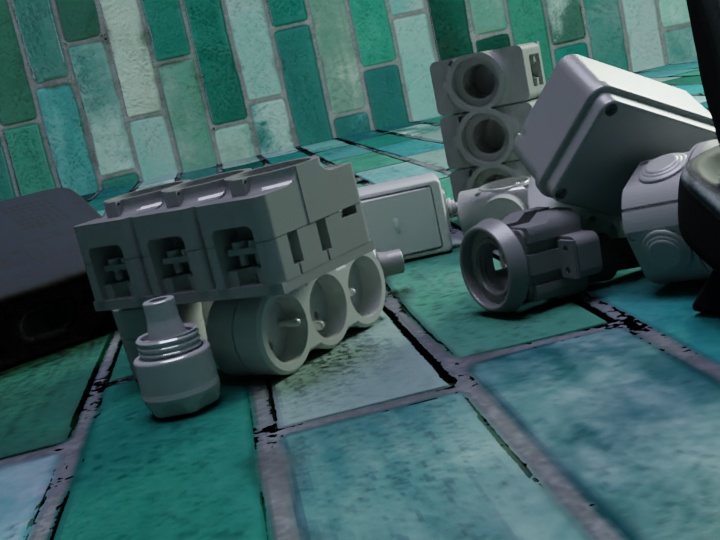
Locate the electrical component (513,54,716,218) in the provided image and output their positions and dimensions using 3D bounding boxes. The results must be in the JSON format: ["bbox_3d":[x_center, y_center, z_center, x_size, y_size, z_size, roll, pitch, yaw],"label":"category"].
[{"bbox_3d":[0.164,-0.077,0.668,0.113,0.078,0.057,11,32,-28],"label":"electrical component"}]

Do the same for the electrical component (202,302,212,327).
[{"bbox_3d":[-0.096,0.024,0.753,0.099,0.064,0.099,2,7,0],"label":"electrical component"}]

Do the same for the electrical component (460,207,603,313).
[{"bbox_3d":[0.098,-0.007,0.650,0.057,0.058,0.078,-14,11,-27],"label":"electrical component"}]

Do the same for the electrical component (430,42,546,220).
[{"bbox_3d":[0.126,-0.125,0.986,0.089,0.150,0.062,-6,11,29],"label":"electrical component"}]

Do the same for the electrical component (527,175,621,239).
[{"bbox_3d":[0.131,-0.028,0.725,0.079,0.043,0.077,-47,27,24],"label":"electrical component"}]

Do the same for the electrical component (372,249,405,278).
[{"bbox_3d":[0.000,0.000,0.764,0.062,0.043,0.043,-13,10,-10],"label":"electrical component"}]

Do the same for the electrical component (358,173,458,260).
[{"bbox_3d":[0.037,-0.042,0.893,0.096,0.061,0.061,-12,10,3],"label":"electrical component"}]

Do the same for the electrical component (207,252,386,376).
[{"bbox_3d":[-0.049,0.024,0.665,0.074,0.052,0.138,-5,13,33],"label":"electrical component"}]

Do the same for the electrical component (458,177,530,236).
[{"bbox_3d":[0.118,-0.045,0.865,0.077,0.044,0.079,-9,13,19],"label":"electrical component"}]

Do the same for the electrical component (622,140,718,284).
[{"bbox_3d":[0.191,-0.031,0.616,0.051,0.080,0.080,-10,9,43],"label":"electrical component"}]

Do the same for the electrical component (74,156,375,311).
[{"bbox_3d":[-0.082,-0.023,0.630,0.150,0.061,0.089,-6,13,36],"label":"electrical component"}]

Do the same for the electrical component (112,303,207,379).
[{"bbox_3d":[-0.124,0.040,0.681,0.055,0.047,0.055,-12,10,2],"label":"electrical component"}]

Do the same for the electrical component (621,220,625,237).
[{"bbox_3d":[0.177,-0.040,0.772,0.079,0.044,0.077,-11,11,7],"label":"electrical component"}]

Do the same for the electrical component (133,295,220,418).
[{"bbox_3d":[-0.102,0.046,0.585,0.043,0.062,0.043,-12,10,2],"label":"electrical component"}]
